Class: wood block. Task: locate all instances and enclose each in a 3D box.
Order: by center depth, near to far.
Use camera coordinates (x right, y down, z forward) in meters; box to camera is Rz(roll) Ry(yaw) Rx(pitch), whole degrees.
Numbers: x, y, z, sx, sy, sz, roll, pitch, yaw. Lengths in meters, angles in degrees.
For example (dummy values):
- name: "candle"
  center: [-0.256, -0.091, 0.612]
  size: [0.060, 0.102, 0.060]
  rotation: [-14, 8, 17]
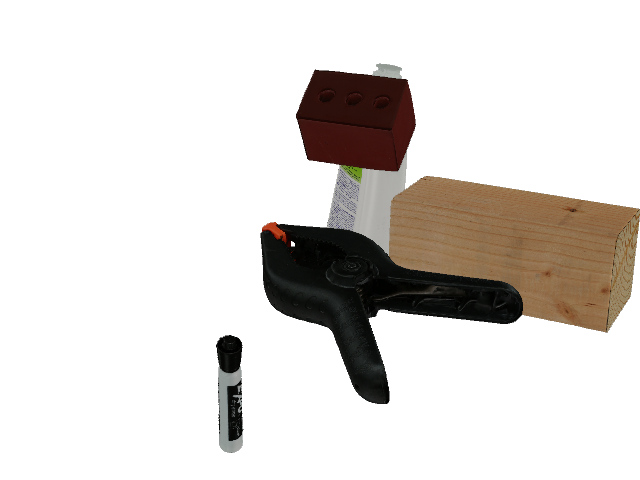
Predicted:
- name: "wood block"
  center: [0.174, 0.007, 0.975]
  size: [0.206, 0.090, 0.090]
  rotation: [11, 23, 26]

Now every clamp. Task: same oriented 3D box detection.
- name: "clamp"
  center: [0.017, 0.036, 0.622]
  size: [0.172, 0.039, 0.120]
  rotation: [19, 32, 37]

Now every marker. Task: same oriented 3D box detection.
- name: "marker"
  center: [-0.068, 0.116, 0.808]
  size: [0.020, 0.121, 0.020]
  rotation: [2, 41, -2]

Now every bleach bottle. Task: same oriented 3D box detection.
- name: "bleach bottle"
  center: [0.056, -0.061, 1.145]
  size: [0.068, 0.251, 0.103]
  rotation: [-1, 22, -26]

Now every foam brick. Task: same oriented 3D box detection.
- name: "foam brick"
  center: [0.028, -0.092, 0.824]
  size: [0.078, 0.053, 0.051]
  rotation: [8, -35, 17]
